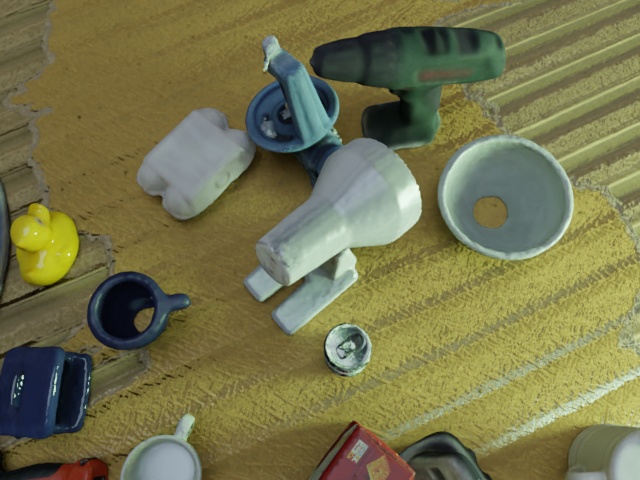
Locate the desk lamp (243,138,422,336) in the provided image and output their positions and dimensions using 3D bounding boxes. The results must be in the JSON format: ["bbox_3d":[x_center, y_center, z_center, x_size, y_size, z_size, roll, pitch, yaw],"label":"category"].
[{"bbox_3d":[0.006,0.002,0.660,0.203,0.213,0.118,-41,77,-10],"label":"desk lamp"}]

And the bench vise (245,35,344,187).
[{"bbox_3d":[-0.004,-0.148,0.699,0.207,0.220,0.121,28,77,9],"label":"bench vise"}]

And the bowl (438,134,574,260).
[{"bbox_3d":[0.232,-0.047,0.742,0.167,0.075,0.167,0,74,1],"label":"bowl"}]

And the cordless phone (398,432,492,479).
[{"bbox_3d":[0.149,0.277,0.595,0.094,0.185,0.147,-36,76,-8],"label":"cordless phone"}]

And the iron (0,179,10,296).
[{"bbox_3d":[-0.474,0.004,0.704,0.118,0.141,0.258,4,74,2],"label":"iron"}]

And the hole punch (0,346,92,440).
[{"bbox_3d":[-0.338,0.182,0.678,0.101,0.091,0.109,1,74,1],"label":"hole punch"}]

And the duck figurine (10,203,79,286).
[{"bbox_3d":[-0.362,0.003,0.732,0.077,0.086,0.104,6,74,3],"label":"duck figurine"}]

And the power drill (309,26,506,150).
[{"bbox_3d":[0.103,-0.189,0.715,0.229,0.208,0.075,-12,74,-2],"label":"power drill"}]

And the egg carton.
[{"bbox_3d":[-0.163,-0.103,0.767,0.107,0.069,0.150,39,78,11],"label":"egg carton"}]

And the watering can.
[{"bbox_3d":[0.352,0.243,0.596,0.173,0.194,0.101,-25,75,-6],"label":"watering can"}]

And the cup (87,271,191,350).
[{"bbox_3d":[-0.209,0.089,0.700,0.118,0.095,0.091,-11,74,-2],"label":"cup"}]
